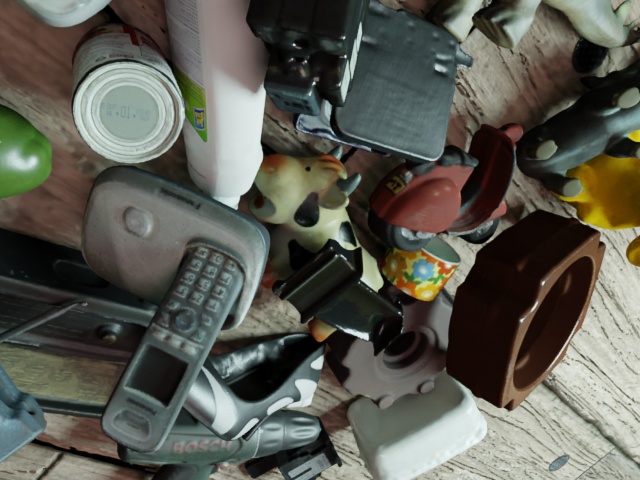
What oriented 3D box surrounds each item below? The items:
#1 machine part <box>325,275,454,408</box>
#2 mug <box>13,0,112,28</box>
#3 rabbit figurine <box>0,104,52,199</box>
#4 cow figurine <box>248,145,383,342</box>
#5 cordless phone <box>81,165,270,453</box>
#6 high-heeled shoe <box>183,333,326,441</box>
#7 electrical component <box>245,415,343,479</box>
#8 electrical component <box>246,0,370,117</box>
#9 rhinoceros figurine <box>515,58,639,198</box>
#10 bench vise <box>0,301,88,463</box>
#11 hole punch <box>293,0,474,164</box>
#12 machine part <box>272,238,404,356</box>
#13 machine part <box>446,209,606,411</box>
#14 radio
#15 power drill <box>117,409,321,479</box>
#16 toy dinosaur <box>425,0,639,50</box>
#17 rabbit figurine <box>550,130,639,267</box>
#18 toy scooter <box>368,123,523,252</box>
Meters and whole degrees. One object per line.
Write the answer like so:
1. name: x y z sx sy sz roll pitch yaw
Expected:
1. machine part: 0.095 0.122 0.652 0.179 0.056 0.179 -11 124 -17
2. mug: -0.145 -0.172 0.316 0.109 0.107 0.080 -33 130 1
3. rabbit figurine: -0.250 -0.083 0.319 0.159 0.121 0.170 -28 126 3
4. cow figurine: -0.001 -0.002 0.509 0.127 0.086 0.194 -32 126 6
5. cordless phone: -0.133 0.048 0.405 0.147 0.088 0.184 24 72 4
6. high-heeled shoe: -0.066 0.117 0.529 0.145 0.086 0.248 -52 148 -17
7. electrical component: -0.037 0.292 0.712 0.119 0.048 0.074 -25 128 -9
8. electrical component: -0.001 -0.148 0.335 0.058 0.115 0.134 13 90 7
9. rhinoceros figurine: 0.289 -0.124 0.543 0.190 0.112 0.073 -36 106 19
10. bench vise: -0.252 0.042 0.289 0.129 0.224 0.240 -33 104 -4
11. hole punch: 0.047 -0.129 0.455 0.142 0.092 0.115 13 90 -24
12. machine part: 0.028 0.055 0.488 0.084 0.039 0.138 -43 127 10
13. machine part: 0.239 0.080 0.631 0.201 0.087 0.201 -28 132 -33
14. radio: -0.251 0.068 0.449 0.229 0.073 0.131 21 112 -34
15. power drill: -0.133 0.276 0.636 0.232 0.086 0.207 17 118 -28
16. toy dinosaur: 0.164 -0.248 0.407 0.471 0.105 0.198 26 104 -46
17. rabbit figurine: 0.354 -0.036 0.588 0.122 0.173 0.162 -40 124 0
18. toy scooter: 0.135 -0.058 0.532 0.184 0.075 0.135 -1 127 -35
